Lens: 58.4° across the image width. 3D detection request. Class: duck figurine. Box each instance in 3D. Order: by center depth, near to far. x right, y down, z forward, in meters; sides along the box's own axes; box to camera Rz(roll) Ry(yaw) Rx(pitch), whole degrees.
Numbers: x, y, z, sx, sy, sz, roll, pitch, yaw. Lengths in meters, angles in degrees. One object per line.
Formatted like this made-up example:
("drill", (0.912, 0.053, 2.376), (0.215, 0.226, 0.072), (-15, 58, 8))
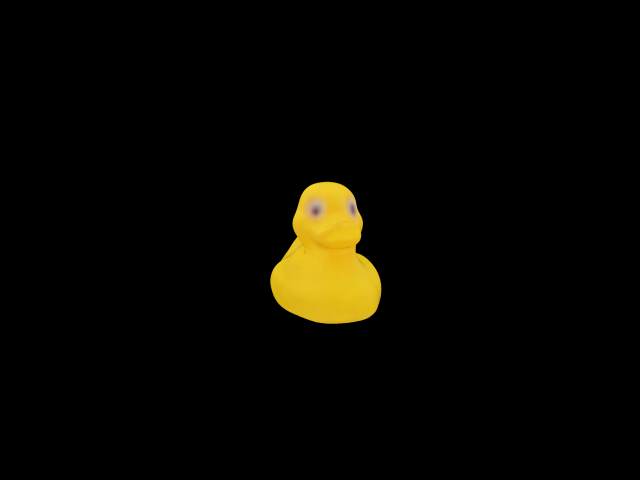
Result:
("duck figurine", (0.004, 0.001, 0.400), (0.078, 0.086, 0.104), (-4, 14, -15))
